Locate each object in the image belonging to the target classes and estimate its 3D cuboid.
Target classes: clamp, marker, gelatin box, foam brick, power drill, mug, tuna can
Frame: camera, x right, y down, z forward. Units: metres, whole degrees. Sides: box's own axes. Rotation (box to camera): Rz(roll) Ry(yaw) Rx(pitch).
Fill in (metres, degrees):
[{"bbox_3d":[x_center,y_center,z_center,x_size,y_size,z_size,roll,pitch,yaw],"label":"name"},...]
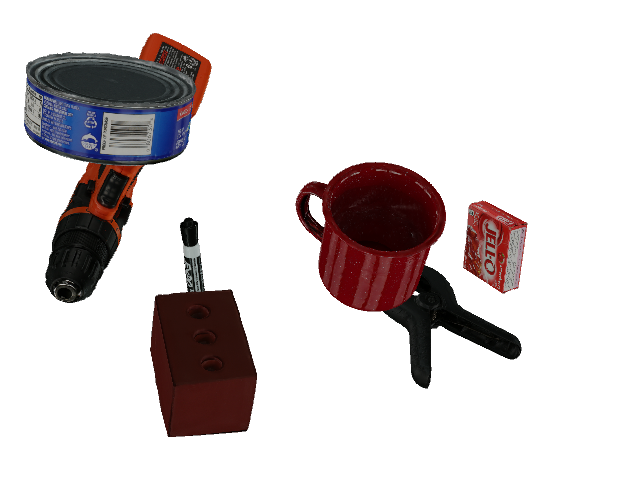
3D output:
[{"bbox_3d":[0.119,0.073,1.065,0.120,0.039,0.171,-3,44,-23],"label":"clamp"},{"bbox_3d":[-0.134,0.030,1.125,0.020,0.121,0.020,-2,31,1],"label":"marker"},{"bbox_3d":[0.205,0.007,1.263,0.030,0.089,0.073,-15,32,-29],"label":"gelatin box"},{"bbox_3d":[-0.076,0.077,0.676,0.053,0.051,0.078,-3,43,-19],"label":"foam brick"},{"bbox_3d":[-0.158,-0.060,0.854,0.057,0.188,0.184,26,33,-17],"label":"power drill"},{"bbox_3d":[0.032,-0.004,0.820,0.117,0.093,0.081,26,-38,13],"label":"mug"},{"bbox_3d":[-0.108,-0.069,0.550,0.086,0.034,0.086,9,23,-4],"label":"tuna can"}]
